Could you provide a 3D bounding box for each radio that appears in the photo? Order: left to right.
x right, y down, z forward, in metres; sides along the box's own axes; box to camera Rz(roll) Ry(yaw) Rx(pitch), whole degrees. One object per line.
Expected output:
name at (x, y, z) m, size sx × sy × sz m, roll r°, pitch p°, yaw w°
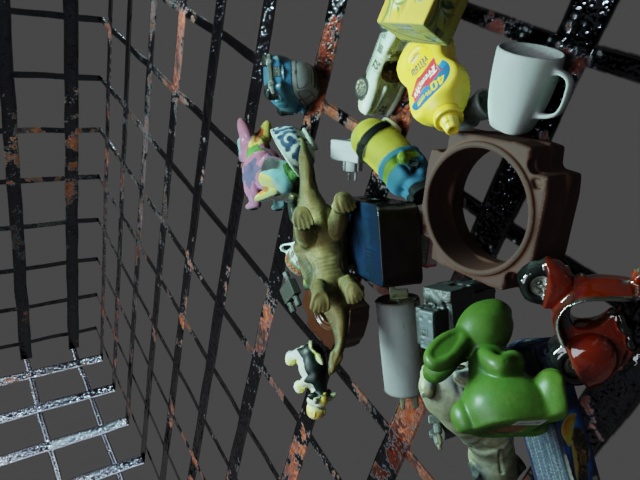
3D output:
radio at (0.095, -0.006, 0.913) m, size 0.230 × 0.073 × 0.131 m, roll -154°, pitch 61°, yaw -73°

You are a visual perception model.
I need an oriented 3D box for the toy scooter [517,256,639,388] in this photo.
toy scooter at (0.332, 0.093, 0.644) m, size 0.135 × 0.075 × 0.183 m, roll -20°, pitch 104°, yaw 28°

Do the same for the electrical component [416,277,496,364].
electrical component at (0.202, 0.120, 0.797) m, size 0.058 × 0.134 × 0.114 m, roll 2°, pitch 101°, yaw 55°

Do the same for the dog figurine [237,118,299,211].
dog figurine at (-0.123, -0.182, 1.223) m, size 0.191 × 0.108 × 0.219 m, roll -24°, pitch 75°, yaw 55°

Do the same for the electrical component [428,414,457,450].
electrical component at (0.199, 0.299, 0.886) m, size 0.102 × 0.045 × 0.078 m, roll 73°, pitch 175°, yaw -59°

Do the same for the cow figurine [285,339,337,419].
cow figurine at (-0.010, 0.311, 1.203) m, size 0.098 × 0.068 × 0.167 m, roll -37°, pitch 68°, yaw 46°

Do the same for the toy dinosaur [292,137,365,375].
toy dinosaur at (-0.002, -0.003, 0.943) m, size 0.198 × 0.105 × 0.471 m, roll 110°, pitch 157°, yaw -70°

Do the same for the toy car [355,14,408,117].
toy car at (0.119, -0.295, 0.878) m, size 0.056 × 0.073 × 0.201 m, roll 55°, pitch 138°, yaw 37°

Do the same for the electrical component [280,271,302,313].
electrical component at (-0.073, 0.123, 1.286) m, size 0.063 × 0.021 × 0.094 m, roll -50°, pitch 57°, yaw 48°

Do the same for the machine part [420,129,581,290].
machine part at (0.240, -0.046, 0.750) m, size 0.201 × 0.087 × 0.201 m, roll 28°, pitch 118°, yaw 50°

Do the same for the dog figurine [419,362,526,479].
dog figurine at (0.218, 0.276, 0.783) m, size 0.121 × 0.172 × 0.190 m, roll 160°, pitch 107°, yaw -66°

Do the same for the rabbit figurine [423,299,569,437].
rabbit figurine at (0.213, 0.161, 0.693) m, size 0.121 × 0.159 × 0.170 m, roll 75°, pitch -170°, yaw -56°

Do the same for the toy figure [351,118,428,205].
toy figure at (0.121, -0.135, 0.895) m, size 0.082 × 0.089 × 0.180 m, roll -56°, pitch 50°, yaw 38°

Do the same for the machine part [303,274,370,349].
machine part at (0.028, 0.139, 1.117) m, size 0.180 × 0.056 × 0.179 m, roll 19°, pitch 114°, yaw 51°

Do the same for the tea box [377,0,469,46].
tea box at (0.163, -0.369, 0.756) m, size 0.098 × 0.068 × 0.169 m, roll 28°, pitch 97°, yaw 48°

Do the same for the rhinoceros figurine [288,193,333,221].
rhinoceros figurine at (-0.006, -0.028, 1.114) m, size 0.191 × 0.073 × 0.112 m, roll 43°, pitch 129°, yaw 42°

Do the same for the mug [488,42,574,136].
mug at (0.269, -0.188, 0.692) m, size 0.110 × 0.081 × 0.107 m, roll 36°, pitch 136°, yaw 35°

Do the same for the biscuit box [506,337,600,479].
biscuit box at (0.312, 0.235, 0.729) m, size 0.063 × 0.059 × 0.202 m, roll -22°, pitch 79°, yaw 56°

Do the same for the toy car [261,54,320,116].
toy car at (-0.053, -0.319, 1.086) m, size 0.103 × 0.161 × 0.109 m, roll -6°, pitch 85°, yaw 11°

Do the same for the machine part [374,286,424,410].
machine part at (0.142, 0.181, 0.936) m, size 0.079 × 0.079 × 0.243 m, roll 7°, pitch 107°, yaw 54°
